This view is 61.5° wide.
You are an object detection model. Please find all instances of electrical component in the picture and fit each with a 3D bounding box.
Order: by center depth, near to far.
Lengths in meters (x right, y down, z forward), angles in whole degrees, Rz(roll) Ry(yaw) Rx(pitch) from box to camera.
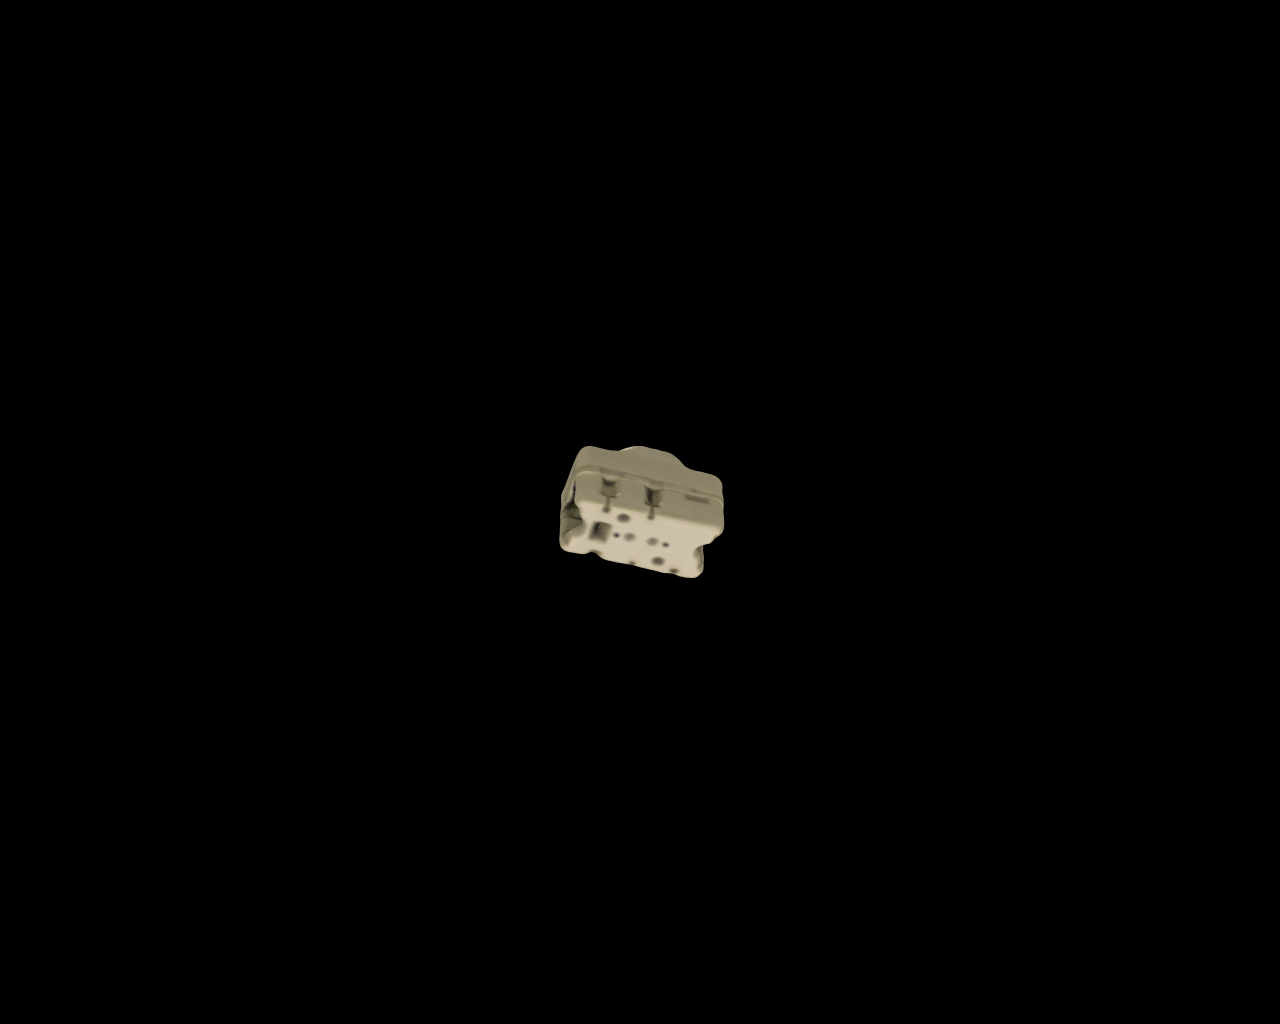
[{"bbox_3d":[0.001,-0.003,0.650,0.089,0.056,0.050,13,-47,-12],"label":"electrical component"}]
